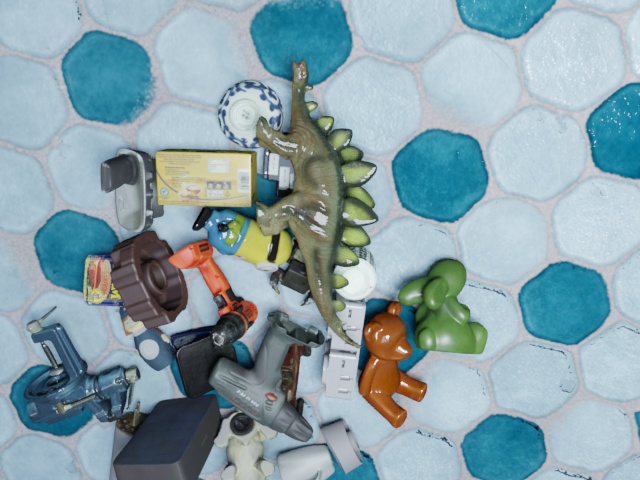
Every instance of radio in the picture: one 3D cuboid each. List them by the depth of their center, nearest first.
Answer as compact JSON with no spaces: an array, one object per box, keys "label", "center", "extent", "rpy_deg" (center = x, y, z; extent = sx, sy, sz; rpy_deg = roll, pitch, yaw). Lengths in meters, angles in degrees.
[{"label":"radio","center":[-0.276,0.378,1.000],"extent":[0.131,0.229,0.073],"rpy_deg":[-8,101,7]}]

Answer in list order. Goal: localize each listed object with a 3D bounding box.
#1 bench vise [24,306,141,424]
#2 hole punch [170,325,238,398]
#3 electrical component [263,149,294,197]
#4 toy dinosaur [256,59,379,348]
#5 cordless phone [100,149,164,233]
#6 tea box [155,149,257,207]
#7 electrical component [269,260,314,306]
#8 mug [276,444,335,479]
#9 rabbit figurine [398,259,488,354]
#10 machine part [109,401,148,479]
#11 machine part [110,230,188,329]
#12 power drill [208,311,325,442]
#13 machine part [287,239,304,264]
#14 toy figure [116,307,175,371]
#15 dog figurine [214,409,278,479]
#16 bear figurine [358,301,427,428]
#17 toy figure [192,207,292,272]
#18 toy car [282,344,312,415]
[{"label":"bench vise","center":[-0.475,0.251,1.032],"extent":[0.224,0.129,0.240],"rpy_deg":[-16,110,7]},{"label":"hole punch","center":[-0.225,0.228,1.043],"extent":[0.116,0.092,0.142],"rpy_deg":[-17,102,-25]},{"label":"electrical component","center":[-0.033,-0.132,0.953],"extent":[0.134,0.058,0.114],"rpy_deg":[7,102,1]},{"label":"toy dinosaur","center":[-0.005,-0.052,0.877],"extent":[0.199,0.105,0.470],"rpy_deg":[-2,97,1]},{"label":"cordless phone","center":[-0.330,-0.077,0.913],"extent":[0.089,0.184,0.146],"rpy_deg":[4,104,-3]},{"label":"tea box","center":[-0.200,-0.111,0.958],"extent":[0.170,0.068,0.098],"rpy_deg":[4,104,3]},{"label":"electrical component","center":[-0.042,0.081,1.002],"extent":[0.102,0.045,0.078],"rpy_deg":[29,145,-10]},{"label":"mug","center":[-0.025,0.458,1.077],"extent":[0.107,0.109,0.080],"rpy_deg":[-20,97,-8]},{"label":"rabbit figurine","center":[0.215,0.115,0.975],"extent":[0.159,0.121,0.170],"rpy_deg":[14,78,-37]},{"label":"machine part","center":[-0.386,0.444,1.096],"extent":[0.079,0.079,0.243],"rpy_deg":[12,103,-1]},{"label":"machine part","center":[-0.303,0.070,0.957],"extent":[0.056,0.179,0.179],"rpy_deg":[-19,102,9]},{"label":"power drill","center":[-0.072,0.247,0.992],"extent":[0.232,0.086,0.207],"rpy_deg":[29,108,-6]},{"label":"machine part","center":[-0.002,-0.003,0.994],"extent":[0.084,0.039,0.138],"rpy_deg":[27,105,2]},{"label":"toy figure","center":[-0.340,0.180,1.043],"extent":[0.064,0.058,0.154],"rpy_deg":[-36,100,-27]},{"label":"dog figurine","center":[-0.149,0.448,1.092],"extent":[0.121,0.172,0.190],"rpy_deg":[3,137,-3]},{"label":"bear figurine","center":[0.136,0.222,0.985],"extent":[0.132,0.120,0.195],"rpy_deg":[30,129,27]},{"label":"toy figure","center":[-0.134,-0.006,0.959],"extent":[0.180,0.082,0.089],"rpy_deg":[30,109,-20]},{"label":"toy car","center":[-0.068,0.271,1.057],"extent":[0.089,0.053,0.202],"rpy_deg":[7,103,-3]}]
